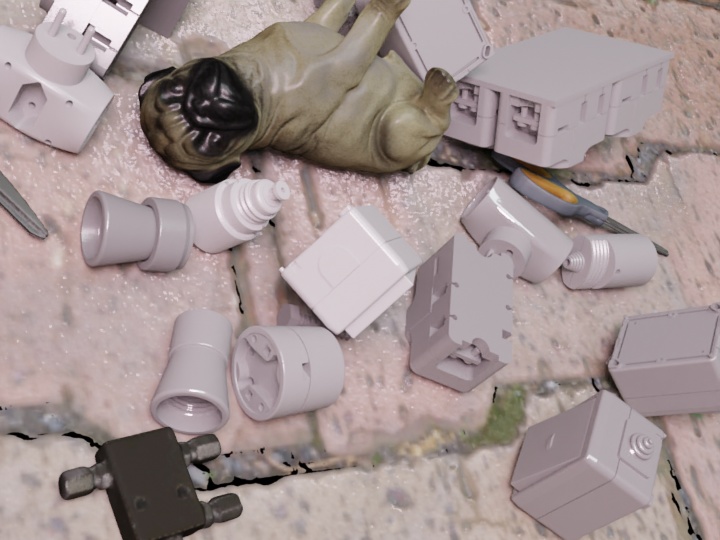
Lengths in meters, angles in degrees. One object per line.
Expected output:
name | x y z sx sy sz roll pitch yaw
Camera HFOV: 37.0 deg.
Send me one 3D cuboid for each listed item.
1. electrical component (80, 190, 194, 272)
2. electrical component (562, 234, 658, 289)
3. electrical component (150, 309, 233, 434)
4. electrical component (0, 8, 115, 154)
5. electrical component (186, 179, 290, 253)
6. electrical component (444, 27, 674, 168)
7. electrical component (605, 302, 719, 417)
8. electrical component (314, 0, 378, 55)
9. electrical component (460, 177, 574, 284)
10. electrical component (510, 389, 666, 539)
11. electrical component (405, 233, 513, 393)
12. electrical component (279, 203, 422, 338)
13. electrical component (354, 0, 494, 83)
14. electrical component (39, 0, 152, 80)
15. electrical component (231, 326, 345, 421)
electrical component | -0.132 -0.022 0.638 0.055 0.045 0.045 5 58 -33
electrical component | 0.192 -0.007 0.852 0.081 0.043 0.043 -2 62 -36
electrical component | -0.093 0.055 0.615 0.044 0.044 0.065 22 45 -21
electrical component | -0.184 -0.121 0.645 0.077 0.079 0.043 32 35 -13
electrical component | -0.075 -0.038 0.668 0.040 0.078 0.040 23 58 -43
electrical component | 0.159 -0.141 0.873 0.105 0.060 0.186 24 34 35
electrical component | 0.232 0.071 0.802 0.061 0.096 0.061 58 40 -27
electrical component | -0.003 -0.230 0.856 0.079 0.063 0.121 10 55 -30
electrical component | 0.112 -0.019 0.804 0.077 0.044 0.079 40 46 -6
electrical component | 0.149 0.123 0.696 0.061 0.096 0.061 36 47 -9
electrical component | 0.067 0.031 0.731 0.050 0.056 0.089 23 50 -20
electrical component | 0.000 0.000 0.685 0.061 0.062 0.096 48 10 3
electrical component | 0.041 -0.182 0.784 0.062 0.061 0.096 -37 114 -16
electrical component | -0.165 -0.175 0.685 0.056 0.050 0.089 31 91 -14
electrical component | -0.042 0.059 0.638 0.047 0.055 0.055 -1 61 -39
